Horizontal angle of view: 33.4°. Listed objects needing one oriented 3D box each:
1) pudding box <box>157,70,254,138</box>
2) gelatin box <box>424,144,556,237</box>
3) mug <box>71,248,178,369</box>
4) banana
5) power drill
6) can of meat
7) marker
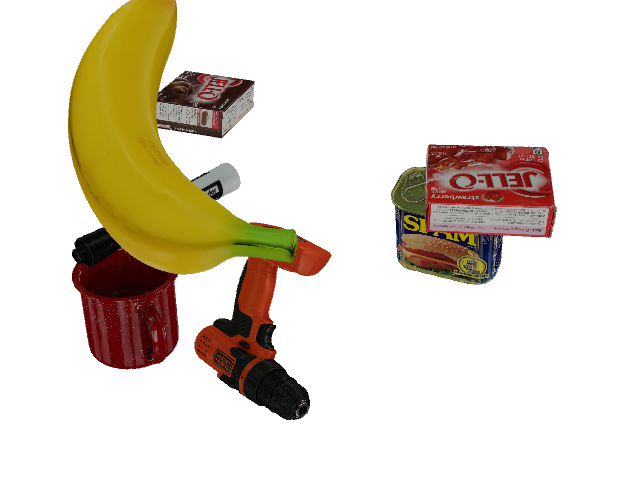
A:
[{"bbox_3d":[-0.137,-0.161,1.249,0.090,0.039,0.113,9,31,13],"label":"pudding box"},{"bbox_3d":[0.119,-0.037,0.758,0.089,0.030,0.073,2,39,5],"label":"gelatin box"},{"bbox_3d":[-0.162,0.065,0.940,0.093,0.081,0.117,-19,36,-28],"label":"mug"},{"bbox_3d":[-0.073,-0.047,0.453,0.069,0.037,0.198,-8,45,-20],"label":"banana"},{"bbox_3d":[-0.055,0.086,1.189,0.185,0.188,0.057,28,11,41],"label":"power drill"},{"bbox_3d":[0.117,-0.011,0.975,0.102,0.084,0.057,15,50,19],"label":"can of meat"},{"bbox_3d":[-0.100,-0.016,0.655,0.120,0.020,0.020,-31,19,-34],"label":"marker"}]
